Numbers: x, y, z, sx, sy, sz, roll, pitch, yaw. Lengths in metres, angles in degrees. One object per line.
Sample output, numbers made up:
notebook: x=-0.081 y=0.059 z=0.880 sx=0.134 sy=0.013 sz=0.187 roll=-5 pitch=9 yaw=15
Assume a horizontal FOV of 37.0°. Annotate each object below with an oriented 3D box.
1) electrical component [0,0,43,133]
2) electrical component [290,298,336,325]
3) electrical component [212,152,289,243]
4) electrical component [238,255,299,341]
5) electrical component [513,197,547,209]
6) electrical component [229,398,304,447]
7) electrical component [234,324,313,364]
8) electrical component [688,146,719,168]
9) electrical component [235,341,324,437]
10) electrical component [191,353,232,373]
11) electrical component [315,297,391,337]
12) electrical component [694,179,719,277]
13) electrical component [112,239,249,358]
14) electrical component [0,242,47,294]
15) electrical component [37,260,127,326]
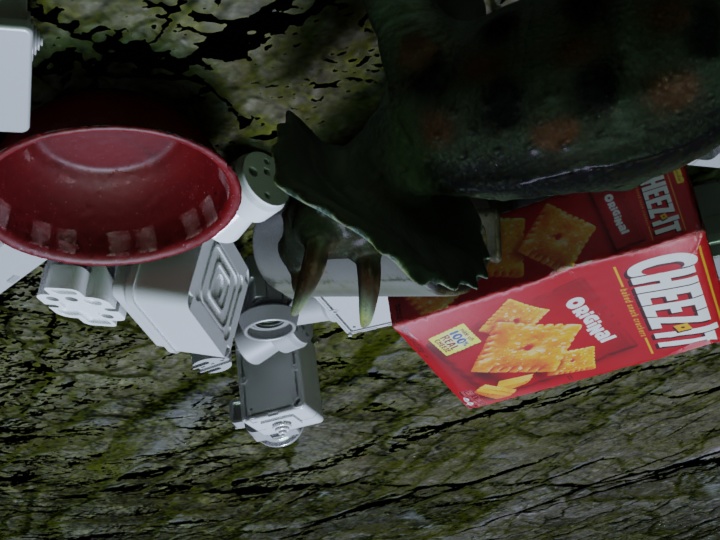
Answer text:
electrical component: x=-0.214 y=-0.116 z=0.548 sx=0.100 sy=0.048 sz=0.099 roll=1 pitch=152 yaw=-18
electrical component: x=-0.036 y=0.026 z=0.898 sx=0.046 sy=0.040 sz=0.040 roll=-11 pitch=154 yaw=18
electrical component: x=-0.080 y=-0.049 z=0.727 sx=0.045 sy=0.045 sz=0.055 roll=18 pitch=143 yaw=-42
electrical component: x=-0.075 y=0.024 z=0.862 sx=0.048 sy=0.055 sz=0.066 roll=3 pitch=151 yaw=-21
electrical component: x=0.150 y=-0.035 z=0.806 sx=0.062 sy=0.061 sz=0.096 roll=-11 pitch=154 yaw=4
electrical component: x=-0.089 y=0.149 z=1.108 sx=0.078 sy=0.058 sz=0.057 roll=-12 pitch=151 yaw=6
electrical component: x=-0.075 y=0.053 z=0.933 sx=0.055 sy=0.045 sz=0.045 roll=-22 pitch=151 yaw=24
electrical component: x=0.201 y=-0.110 z=0.637 sx=0.056 sy=0.089 sz=0.050 roll=3 pitch=152 yaw=-21
electrical component: x=-0.072 y=0.109 z=0.989 sx=0.062 sy=0.096 sz=0.061 roll=-15 pitch=153 yaw=14
electrical component: x=-0.130 y=0.062 z=0.933 sx=0.040 sy=0.046 sz=0.040 roll=-7 pitch=154 yaw=-3
electrical component: x=0.000 y=0.000 z=0.839 sx=0.062 sy=0.061 sz=0.096 roll=-14 pitch=146 yaw=18
electrical component: x=0.264 y=-0.019 z=0.870 sx=0.062 sy=0.061 sz=0.096 roll=-12 pitch=153 yaw=9
electrical component: x=-0.128 y=0.009 z=0.785 sx=0.057 sy=0.078 sz=0.113 roll=7 pitch=156 yaw=13
electrical component: x=-0.264 y=-0.023 z=0.719 sx=0.100 sy=0.048 sz=0.100 roll=-30 pitch=148 yaw=33
electrical component: x=-0.193 y=0.001 z=0.767 sx=0.058 sy=0.057 sz=0.078 roll=3 pitch=159 yaw=11
